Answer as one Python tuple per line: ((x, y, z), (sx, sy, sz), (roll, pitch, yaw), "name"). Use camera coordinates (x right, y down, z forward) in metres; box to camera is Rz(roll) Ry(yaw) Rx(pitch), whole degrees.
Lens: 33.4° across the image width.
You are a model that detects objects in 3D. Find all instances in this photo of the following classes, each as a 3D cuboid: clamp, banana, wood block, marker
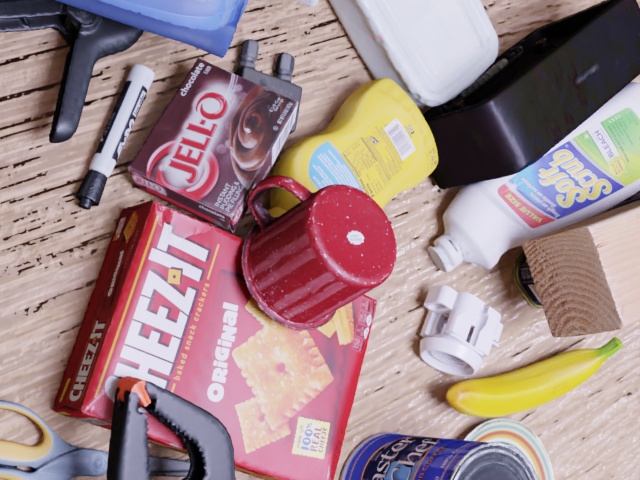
((-0.191, -0.165, 0.788), (0.120, 0.039, 0.171), (42, 57, -19), "clamp")
((-0.095, 0.193, 0.736), (0.164, 0.036, 0.210), (-38, 110, -28), "clamp")
((0.188, 0.130, 0.984), (0.197, 0.070, 0.037), (-14, 49, -28), "banana")
((0.294, 0.010, 0.944), (0.205, 0.090, 0.091), (-18, 89, -29), "wood block")
((-0.156, -0.078, 0.811), (0.020, 0.020, 0.121), (29, 70, -27), "marker")

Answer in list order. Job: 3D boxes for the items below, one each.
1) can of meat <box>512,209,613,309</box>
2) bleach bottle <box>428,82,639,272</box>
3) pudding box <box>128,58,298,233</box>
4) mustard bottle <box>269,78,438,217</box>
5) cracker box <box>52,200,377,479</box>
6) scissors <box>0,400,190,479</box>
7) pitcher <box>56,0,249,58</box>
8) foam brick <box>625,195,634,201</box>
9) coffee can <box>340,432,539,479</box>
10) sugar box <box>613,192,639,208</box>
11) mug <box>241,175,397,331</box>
((0.248, 0.017, 1.023), (0.102, 0.084, 0.057), (-46, 109, -28), "can of meat")
((0.212, -0.043, 0.990), (0.250, 0.068, 0.102), (-34, 98, -11), "bleach bottle")
((-0.081, -0.073, 0.823), (0.090, 0.039, 0.113), (25, 67, 8), "pudding box")
((0.014, -0.048, 0.894), (0.191, 0.058, 0.096), (-43, 112, -29), "mustard bottle")
((-0.071, 0.086, 0.815), (0.213, 0.072, 0.164), (25, 71, -27), "cracker box")
((-0.176, 0.177, 0.770), (0.201, 0.016, 0.096), (29, 71, -27), "scissors")
((-0.159, -0.215, 0.724), (0.242, 0.149, 0.145), (14, 80, -12), "pitcher")
((0.288, -0.081, 1.080), (0.051, 0.053, 0.078), (-47, 108, -28), "foam brick")
((0.095, 0.212, 0.866), (0.102, 0.141, 0.103), (4, 82, -33), "coffee can")
((0.324, -0.002, 1.070), (0.048, 0.094, 0.176), (35, 66, -25), "sugar box")
((-0.005, 0.001, 0.783), (0.117, 0.082, 0.093), (52, 46, -5), "mug")
